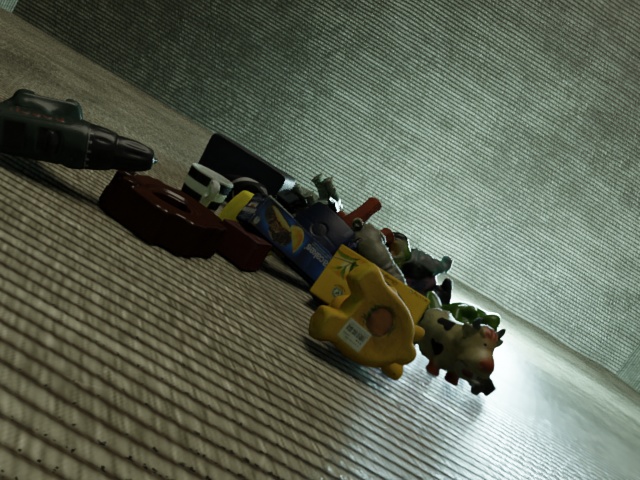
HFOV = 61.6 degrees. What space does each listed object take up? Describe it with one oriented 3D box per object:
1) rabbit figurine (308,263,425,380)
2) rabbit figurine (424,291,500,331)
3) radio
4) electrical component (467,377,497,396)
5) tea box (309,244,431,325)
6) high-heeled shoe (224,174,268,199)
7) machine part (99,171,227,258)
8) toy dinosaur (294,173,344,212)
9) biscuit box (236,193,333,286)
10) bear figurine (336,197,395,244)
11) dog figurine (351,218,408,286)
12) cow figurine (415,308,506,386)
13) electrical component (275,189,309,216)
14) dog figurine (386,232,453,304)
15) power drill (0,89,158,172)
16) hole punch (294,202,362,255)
[{"bbox_3d":[0.067,0.112,0.745,0.162,0.122,0.173,32,-11,-10],"label":"rabbit figurine"},{"bbox_3d":[0.261,0.172,1.072,0.159,0.121,0.170,42,26,24],"label":"rabbit figurine"},{"bbox_3d":[-0.189,-0.150,1.312,0.230,0.131,0.073,33,8,18],"label":"radio"},{"bbox_3d":[0.269,0.238,0.957,0.078,0.045,0.102,59,-3,-28],"label":"electrical component"},{"bbox_3d":[0.079,0.096,0.865,0.170,0.098,0.068,31,-14,11],"label":"tea box"},{"bbox_3d":[-0.149,-0.070,1.147,0.249,0.086,0.145,37,11,18],"label":"high-heeled shoe"},{"bbox_3d":[-0.222,-0.039,0.777,0.179,0.056,0.179,31,7,-5],"label":"machine part"},{"bbox_3d":[0.015,-0.070,1.460,0.192,0.131,0.405,59,3,-17],"label":"toy dinosaur"},{"bbox_3d":[-0.047,0.007,0.921,0.202,0.059,0.063,43,-14,-27],"label":"biscuit box"},{"bbox_3d":[0.061,-0.029,1.251,0.120,0.132,0.196,64,-17,-17],"label":"bear figurine"},{"bbox_3d":[0.125,0.058,1.080,0.191,0.121,0.172,39,-19,53],"label":"dog figurine"},{"bbox_3d":[0.227,0.171,0.896,0.085,0.127,0.195,25,7,-20],"label":"cow figurine"},{"bbox_3d":[-0.057,-0.051,1.234,0.115,0.058,0.134,36,-30,49],"label":"electrical component"},{"bbox_3d":[0.207,0.084,1.273,0.219,0.191,0.109,13,-14,-37],"label":"dog figurine"},{"bbox_3d":[-0.362,-0.148,0.753,0.232,0.086,0.207,6,23,-32],"label":"power drill"},{"bbox_3d":[-0.002,-0.003,1.044,0.116,0.142,0.092,28,-36,46],"label":"hole punch"}]
